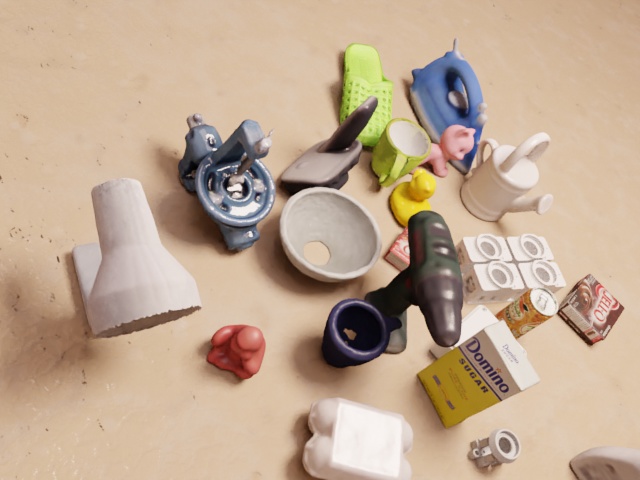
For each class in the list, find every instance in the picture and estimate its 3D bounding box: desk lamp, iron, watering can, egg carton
[{"bbox_3d":[-0.232,0.039,0.686,0.118,0.213,0.203,-12,64,-29],"label":"desk lamp"},{"bbox_3d":[0.284,-0.277,1.163,0.119,0.141,0.258,-5,61,-26],"label":"iron"},{"bbox_3d":[0.359,-0.122,1.060,0.173,0.194,0.101,41,52,7],"label":"watering can"},{"bbox_3d":[0.051,0.269,0.748,0.150,0.069,0.107,17,53,-12],"label":"egg carton"}]

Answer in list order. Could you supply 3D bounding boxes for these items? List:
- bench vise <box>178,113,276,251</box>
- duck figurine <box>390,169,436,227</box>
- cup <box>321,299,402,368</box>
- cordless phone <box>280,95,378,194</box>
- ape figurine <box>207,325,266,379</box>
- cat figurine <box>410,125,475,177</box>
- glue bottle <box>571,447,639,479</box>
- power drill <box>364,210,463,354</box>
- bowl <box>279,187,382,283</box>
[{"bbox_3d":[-0.142,-0.111,0.820,0.207,0.219,0.122,43,52,8],"label":"bench vise"},{"bbox_3d":[0.175,-0.079,1.021,0.078,0.086,0.104,12,55,-15],"label":"duck figurine"},{"bbox_3d":[0.051,0.140,0.817,0.118,0.095,0.091,-7,61,-27],"label":"cup"},{"bbox_3d":[0.021,-0.154,0.941,0.094,0.185,0.148,36,52,3],"label":"cordless phone"},{"bbox_3d":[-0.101,0.140,0.753,0.076,0.092,0.077,-18,67,-31],"label":"ape figurine"},{"bbox_3d":[0.236,-0.182,1.095,0.128,0.117,0.067,0,58,-23],"label":"cat figurine"},{"bbox_3d":[0.441,0.324,0.814,0.037,0.173,0.078,-20,68,-32],"label":"glue bottle"},{"bbox_3d":[0.135,0.081,0.820,0.076,0.208,0.229,15,54,-13],"label":"power drill"},{"bbox_3d":[0.008,0.003,0.902,0.168,0.074,0.167,11,55,-16],"label":"bowl"}]
